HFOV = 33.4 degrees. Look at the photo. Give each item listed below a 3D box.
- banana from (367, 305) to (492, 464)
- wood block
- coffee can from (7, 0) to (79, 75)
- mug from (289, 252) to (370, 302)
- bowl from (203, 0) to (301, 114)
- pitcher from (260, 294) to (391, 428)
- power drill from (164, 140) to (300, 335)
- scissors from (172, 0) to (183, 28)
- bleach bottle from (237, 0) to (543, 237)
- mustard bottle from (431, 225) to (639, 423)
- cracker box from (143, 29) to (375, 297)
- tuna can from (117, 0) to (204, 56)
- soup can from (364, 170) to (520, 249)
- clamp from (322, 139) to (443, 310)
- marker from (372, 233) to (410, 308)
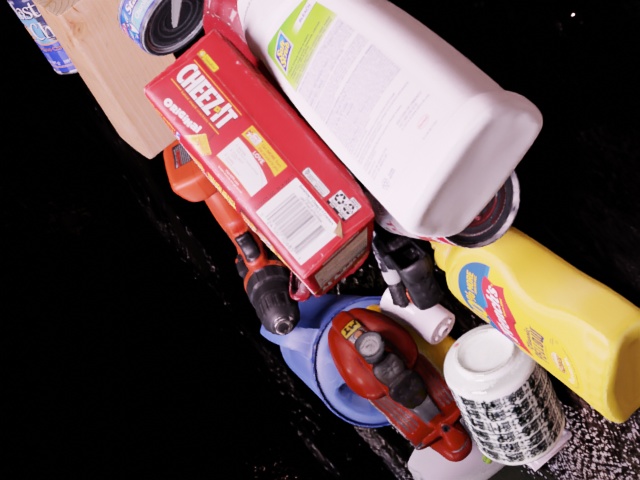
[{"bbox_3d":[0.123,0.131,1.041,0.198,0.070,0.037,52,-151,3],"label":"banana"},{"bbox_3d":[-0.225,-0.206,1.210,0.090,0.090,0.206,36,161,48],"label":"wood block"},{"bbox_3d":[-0.305,-0.281,1.249,0.103,0.102,0.140,34,159,52],"label":"coffee can"},{"bbox_3d":[-0.007,0.001,1.019,0.093,0.117,0.081,12,-178,-15],"label":"mug"},{"bbox_3d":[-0.042,-0.153,0.830,0.162,0.055,0.162,47,166,15],"label":"bowl"},{"bbox_3d":[0.020,0.117,1.186,0.149,0.145,0.243,61,168,-8],"label":"pitcher"},{"bbox_3d":[-0.084,-0.010,1.072,0.187,0.057,0.184,60,-178,-33],"label":"power drill"},{"bbox_3d":[-0.091,-0.221,0.809,0.096,0.016,0.202,37,150,26],"label":"scissors"},{"bbox_3d":[0.022,-0.117,0.670,0.067,0.103,0.251,3,-141,-47],"label":"bleach bottle"},{"bbox_3d":[0.143,0.039,0.732,0.192,0.058,0.096,40,162,41],"label":"mustard bottle"},{"bbox_3d":[-0.034,-0.046,0.777,0.164,0.072,0.213,49,178,6],"label":"cracker box"},{"bbox_3d":[-0.132,-0.202,0.926,0.034,0.086,0.086,44,166,18],"label":"tuna can"},{"bbox_3d":[0.079,-0.033,0.723,0.068,0.068,0.102,55,165,-17],"label":"soup can"},{"bbox_3d":[0.068,0.009,0.878,0.165,0.036,0.210,63,-177,38],"label":"clamp"},{"bbox_3d":[0.057,0.009,0.969,0.020,0.020,0.121,25,140,62],"label":"marker"}]
